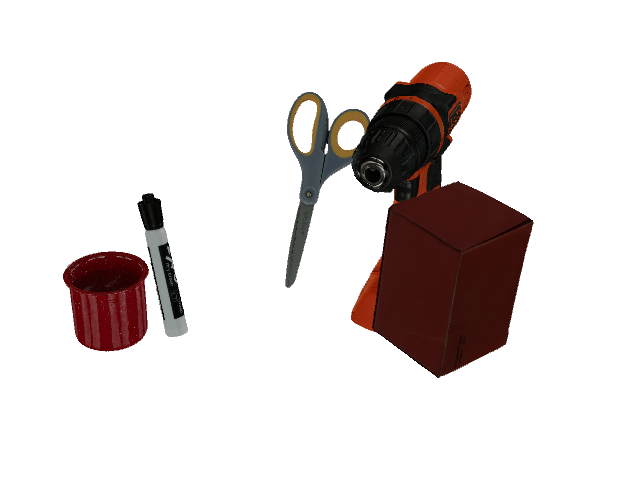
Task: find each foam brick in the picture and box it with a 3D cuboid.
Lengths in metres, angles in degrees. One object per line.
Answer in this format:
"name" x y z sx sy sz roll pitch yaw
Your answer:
"foam brick" 0.065 0.019 0.536 0.052 0.078 0.051 -20 41 -35

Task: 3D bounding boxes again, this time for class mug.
"mug" -0.245 0.066 1.199 0.117 0.081 0.093 24 36 35

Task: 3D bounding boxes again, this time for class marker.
"marker" -0.130 0.020 0.877 0.020 0.121 0.020 -9 16 2

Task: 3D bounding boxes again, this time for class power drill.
"power drill" 0.063 -0.024 0.800 0.057 0.188 0.184 16 32 18

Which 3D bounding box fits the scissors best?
"scissors" 0.008 -0.054 1.084 0.096 0.202 0.016 -3 -11 -1
